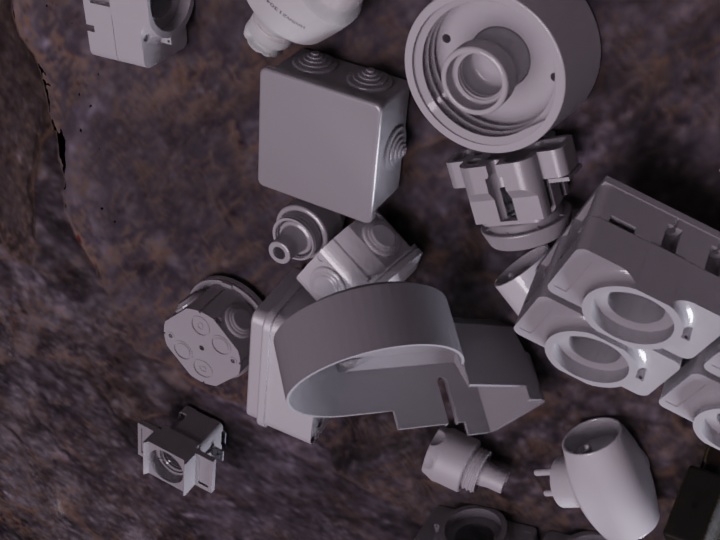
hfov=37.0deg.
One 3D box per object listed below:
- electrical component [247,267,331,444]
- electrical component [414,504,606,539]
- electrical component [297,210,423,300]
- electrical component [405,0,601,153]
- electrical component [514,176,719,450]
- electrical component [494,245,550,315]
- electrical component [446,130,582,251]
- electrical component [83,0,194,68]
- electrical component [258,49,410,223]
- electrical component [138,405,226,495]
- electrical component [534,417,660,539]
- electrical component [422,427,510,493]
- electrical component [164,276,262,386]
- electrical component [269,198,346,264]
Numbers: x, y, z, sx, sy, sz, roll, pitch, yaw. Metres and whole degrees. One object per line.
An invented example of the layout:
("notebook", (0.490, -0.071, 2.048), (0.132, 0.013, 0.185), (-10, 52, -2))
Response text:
("electrical component", (-0.042, 0.064, 0.813), (0.057, 0.078, 0.113), (20, 129, 17))
("electrical component", (0.122, 0.246, 0.811), (0.186, 0.105, 0.060), (6, 123, 30))
("electrical component", (0.000, 0.000, 0.741), (0.051, 0.080, 0.080), (48, 134, 4))
("electrical component", (0.077, -0.119, 0.621), (0.108, 0.060, 0.108), (17, 128, 23))
("electrical component", (0.193, 0.038, 0.611), (0.186, 0.060, 0.105), (27, 149, 1))
("electrical component", (0.129, 0.028, 0.700), (0.043, 0.043, 0.081), (-32, 100, 43))
("electrical component", (0.098, -0.048, 0.660), (0.078, 0.058, 0.057), (-4, 115, 35))
("electrical component", (-0.151, -0.189, 0.729), (0.056, 0.050, 0.089), (17, 128, 23))
("electrical component", (-0.017, -0.091, 0.710), (0.100, 0.048, 0.099), (21, 129, 20))
("electrical component", (-0.157, 0.159, 0.963), (0.081, 0.064, 0.042), (24, 129, 18))
("electrical component", (0.162, 0.149, 0.761), (0.079, 0.044, 0.077), (-12, 113, 38))
("electrical component", (0.082, 0.148, 0.814), (0.062, 0.043, 0.043), (23, 130, 17))
("electrical component", (-0.113, 0.049, 0.868), (0.080, 0.051, 0.080), (17, 128, 23))
("electrical component", (-0.041, -0.027, 0.760), (0.043, 0.062, 0.043), (17, 128, 23))
